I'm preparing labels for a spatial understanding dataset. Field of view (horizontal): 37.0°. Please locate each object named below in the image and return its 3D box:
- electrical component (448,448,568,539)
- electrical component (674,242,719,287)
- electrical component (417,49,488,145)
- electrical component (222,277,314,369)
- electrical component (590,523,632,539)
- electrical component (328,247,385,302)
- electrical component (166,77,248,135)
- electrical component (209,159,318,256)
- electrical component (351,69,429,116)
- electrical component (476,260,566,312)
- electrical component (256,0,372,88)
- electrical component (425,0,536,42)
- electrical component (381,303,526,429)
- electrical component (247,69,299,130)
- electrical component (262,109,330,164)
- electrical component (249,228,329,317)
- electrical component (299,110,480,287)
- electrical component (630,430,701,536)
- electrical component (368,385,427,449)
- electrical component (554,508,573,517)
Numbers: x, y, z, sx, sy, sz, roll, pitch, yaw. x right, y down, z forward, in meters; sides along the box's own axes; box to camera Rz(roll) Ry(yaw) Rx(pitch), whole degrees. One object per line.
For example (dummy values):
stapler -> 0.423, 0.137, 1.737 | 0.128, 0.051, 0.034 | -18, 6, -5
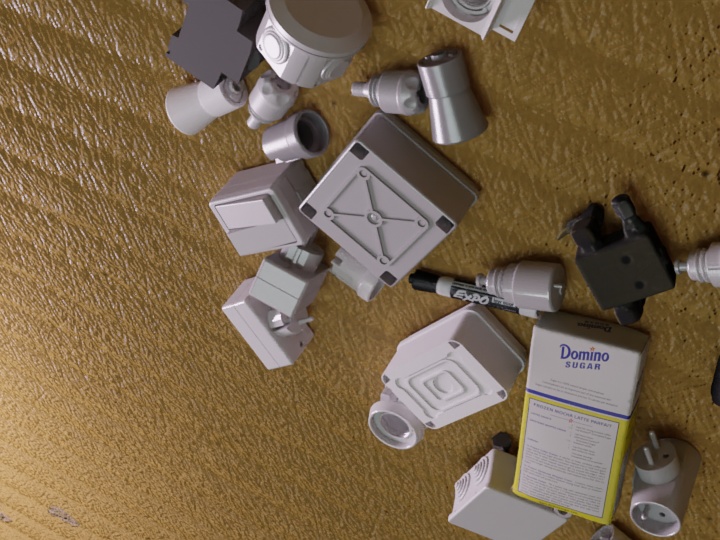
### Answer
electrical component -> 0.146, 0.224, 1.051 | 0.100, 0.048, 0.099 | 23, 140, -9
electrical component -> 0.271, -0.004, 0.789 | 0.078, 0.040, 0.040 | -3, 125, 35
electrical component -> 0.067, -0.132, 0.807 | 0.044, 0.044, 0.065 | -1, 122, 33
electrical component -> -0.077, 0.047, 1.053 | 0.076, 0.047, 0.083 | -17, 117, 41
electrical component -> 0.265, 0.290, 1.052 | 0.081, 0.043, 0.043 | 40, 138, -4
electrical component -> 0.000, 0.000, 0.969 | 0.046, 0.040, 0.040 | 34, 138, 12
electrical component -> -0.129, -0.146, 0.920 | 0.065, 0.044, 0.044 | -17, 117, 36
electrical component -> -0.087, -0.053, 0.960 | 0.096, 0.061, 0.061 | -9, 122, 38
electrical component -> 0.022, -0.139, 0.834 | 0.061, 0.035, 0.035 | 10, 132, 29
electrical component -> 0.134, 0.012, 0.891 | 0.078, 0.040, 0.040 | 6, 130, 29
electrical component -> -0.035, -0.180, 0.802 | 0.080, 0.080, 0.051 | 36, 143, 0
electrical component -> 0.082, -0.195, 0.723 | 0.081, 0.063, 0.042 | 30, 137, 5
electrical component -> 0.086, 0.087, 0.976 | 0.078, 0.057, 0.113 | 46, 137, -11
electrical component -> -0.077, -0.139, 0.898 | 0.035, 0.035, 0.061 | 41, 139, -5
electrical component -> -0.055, -0.111, 0.906 | 0.046, 0.040, 0.040 | -12, 120, 45
electrical component -> -0.057, -0.007, 0.986 | 0.047, 0.066, 0.076 | 28, 108, 8
electrical component -> 0.023, -0.058, 0.889 | 0.109, 0.056, 0.108 | 40, 137, -4
electrical component -> 0.259, 0.174, 0.927 | 0.044, 0.077, 0.079 | -5, 124, 36
electrical component -> 0.043, 0.136, 1.048 | 0.058, 0.057, 0.078 | 20, 135, 17
electrical component -> 0.199, 0.202, 1.002 | 0.048, 0.062, 0.048 | 18, 135, 19
